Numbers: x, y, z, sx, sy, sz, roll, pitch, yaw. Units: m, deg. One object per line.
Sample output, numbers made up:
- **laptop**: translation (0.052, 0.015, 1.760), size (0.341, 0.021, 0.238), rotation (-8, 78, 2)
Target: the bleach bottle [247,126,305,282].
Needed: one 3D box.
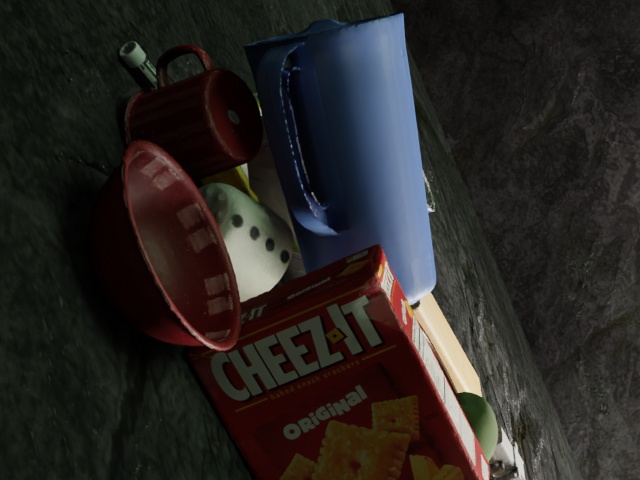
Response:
- **bleach bottle**: translation (-0.007, 0.001, 0.997), size (0.103, 0.068, 0.251), rotation (19, -44, 55)

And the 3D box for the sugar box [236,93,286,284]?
- **sugar box**: translation (-0.045, -0.051, 1.069), size (0.093, 0.048, 0.176), rotation (-44, 119, -34)

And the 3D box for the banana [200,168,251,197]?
- **banana**: translation (-0.096, -0.054, 0.982), size (0.198, 0.037, 0.069), rotation (63, 12, -14)

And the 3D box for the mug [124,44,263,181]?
- **mug**: translation (-0.104, -0.105, 0.885), size (0.093, 0.082, 0.117), rotation (-4, 81, -58)

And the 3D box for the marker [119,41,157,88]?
- **marker**: translation (-0.142, -0.135, 0.977), size (0.121, 0.020, 0.020), rotation (52, 21, -45)

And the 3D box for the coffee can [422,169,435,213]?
- **coffee can**: translation (0.060, -0.056, 1.341), size (0.102, 0.140, 0.103), rotation (58, 17, -29)

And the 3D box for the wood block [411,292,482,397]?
- **wood block**: translation (0.127, 0.148, 1.366), size (0.206, 0.091, 0.090), rotation (59, 17, -29)

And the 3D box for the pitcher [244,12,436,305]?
- **pitcher**: translation (0.020, -0.061, 0.888), size (0.145, 0.149, 0.243), rotation (-156, -127, -70)

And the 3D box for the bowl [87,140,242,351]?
- **bowl**: translation (-0.117, 0.013, 0.761), size (0.162, 0.055, 0.162), rotation (59, 16, -29)

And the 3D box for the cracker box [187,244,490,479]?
- **cracker box**: translation (0.018, 0.135, 0.840), size (0.213, 0.164, 0.072), rotation (63, 13, -15)
